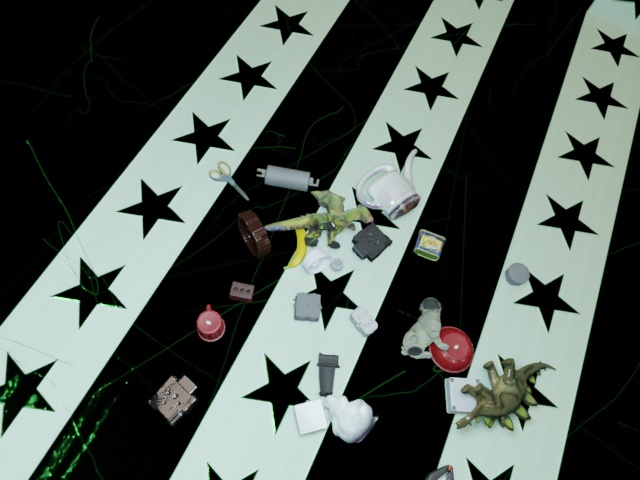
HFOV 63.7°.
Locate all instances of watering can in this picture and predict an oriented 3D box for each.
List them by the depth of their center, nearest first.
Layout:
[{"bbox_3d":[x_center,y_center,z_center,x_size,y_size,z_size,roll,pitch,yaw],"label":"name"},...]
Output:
[{"bbox_3d":[0.307,-0.214,2.010,0.351,0.227,0.102,-33,-17,-20],"label":"watering can"}]

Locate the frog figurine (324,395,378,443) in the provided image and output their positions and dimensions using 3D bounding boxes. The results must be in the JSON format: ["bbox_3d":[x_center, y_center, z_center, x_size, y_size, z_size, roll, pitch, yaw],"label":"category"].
[{"bbox_3d":[0.085,0.545,1.607,0.160,0.136,0.123,43,17,8],"label":"frog figurine"}]

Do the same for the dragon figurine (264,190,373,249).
[{"bbox_3d":[0.006,-0.097,1.927,0.410,0.119,0.249,9,41,-8],"label":"dragon figurine"}]
